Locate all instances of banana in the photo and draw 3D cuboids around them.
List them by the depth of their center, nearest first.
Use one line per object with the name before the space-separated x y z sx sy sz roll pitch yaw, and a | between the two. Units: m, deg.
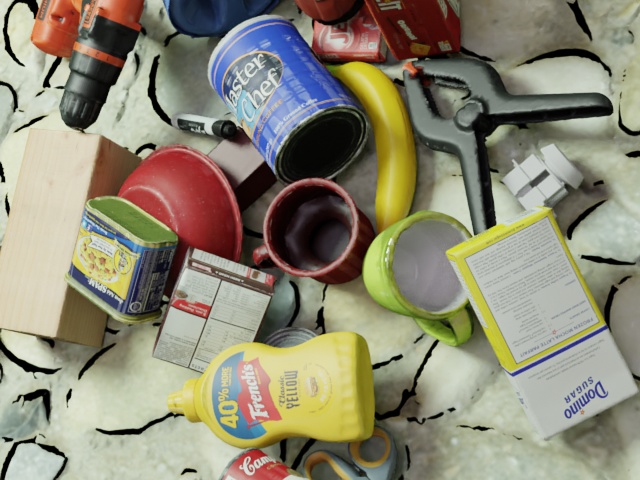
banana | 0.059 -0.099 1.034 0.070 0.037 0.198 -32 65 35

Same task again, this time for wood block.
wood block | -0.262 -0.001 1.096 0.090 0.090 0.206 7 81 21

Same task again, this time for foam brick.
foam brick | -0.085 -0.066 1.067 0.078 0.053 0.051 -42 68 7

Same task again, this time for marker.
marker | -0.117 -0.116 1.073 0.121 0.020 0.020 18 83 57

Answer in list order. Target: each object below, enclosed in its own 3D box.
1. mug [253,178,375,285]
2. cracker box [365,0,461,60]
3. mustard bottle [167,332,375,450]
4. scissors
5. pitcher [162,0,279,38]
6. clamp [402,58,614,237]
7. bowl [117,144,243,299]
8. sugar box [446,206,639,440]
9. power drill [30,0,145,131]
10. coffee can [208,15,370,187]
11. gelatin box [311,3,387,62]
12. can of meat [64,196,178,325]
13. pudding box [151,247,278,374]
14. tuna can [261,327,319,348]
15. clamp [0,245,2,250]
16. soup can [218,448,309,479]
mug | -0.007 0.001 1.007 0.117 0.081 0.093 -25 71 13
cracker box | 0.078 -0.299 0.988 0.072 0.164 0.213 -6 69 19
mustard bottle | -0.049 0.140 0.966 0.192 0.058 0.096 -8 77 18
scissors | 0.065 0.219 0.918 0.096 0.016 0.202 -42 38 -23
pitcher | -0.135 -0.345 1.104 0.149 0.145 0.243 -32 67 9
clamp | 0.154 -0.113 0.973 0.165 0.036 0.210 -44 52 11
bowl | -0.152 -0.011 1.042 0.162 0.055 0.162 9 104 37
sugar box | 0.187 0.069 0.901 0.093 0.048 0.176 -26 96 -1
power drill | -0.243 -0.214 1.106 0.188 0.057 0.184 31 99 55
coffee can | -0.032 -0.133 1.024 0.103 0.102 0.140 -39 59 8
gelatin box | 0.033 -0.223 1.071 0.073 0.030 0.089 4 79 21
can of meat | -0.185 0.017 1.000 0.102 0.057 0.084 31 115 30
pudding box | -0.100 0.073 1.007 0.090 0.039 0.114 19 118 -8
tuna can | -0.022 0.127 1.011 0.086 0.033 0.086 -4 77 19
clamp | -0.390 0.046 1.160 0.172 0.039 0.120 12 77 28
soup can | -0.033 0.231 0.913 0.102 0.068 0.068 23 86 35
